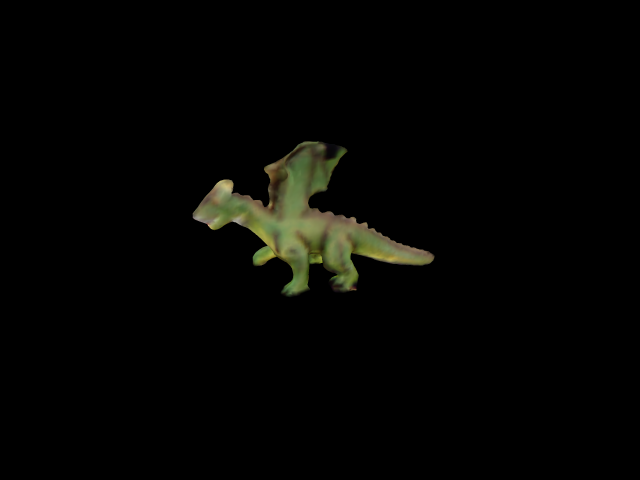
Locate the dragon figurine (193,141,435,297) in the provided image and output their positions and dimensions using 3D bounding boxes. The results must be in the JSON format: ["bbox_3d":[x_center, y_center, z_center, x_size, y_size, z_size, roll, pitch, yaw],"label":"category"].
[{"bbox_3d":[0.003,-0.043,0.850,0.411,0.238,0.124,-7,29,-12],"label":"dragon figurine"}]
